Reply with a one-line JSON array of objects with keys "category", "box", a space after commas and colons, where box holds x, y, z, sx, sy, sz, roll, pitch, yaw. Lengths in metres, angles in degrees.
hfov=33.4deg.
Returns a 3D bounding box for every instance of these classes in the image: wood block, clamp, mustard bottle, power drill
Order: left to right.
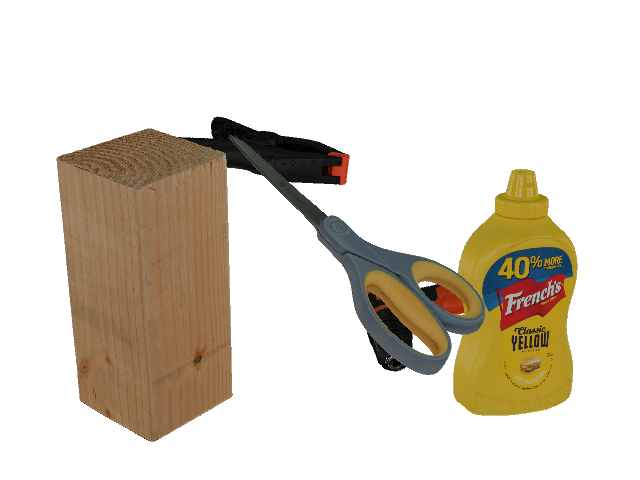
[{"category": "wood block", "box": [-0.129, 0.032, 0.805, 0.090, 0.206, 0.090, 21, 31, 36]}, {"category": "clamp", "box": [-0.061, -0.078, 0.972, 0.172, 0.039, 0.120, 14, 27, 28]}, {"category": "power drill", "box": [0.143, 0.084, 1.207, 0.187, 0.057, 0.184, -3, 27, -1]}, {"category": "mustard bottle", "box": [0.155, 0.039, 0.842, 0.096, 0.192, 0.058, -5, 15, -17]}]

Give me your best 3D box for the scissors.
[{"category": "scissors", "box": [0.028, -0.001, 0.658, 0.096, 0.202, 0.016, -7, -40, -37]}]
